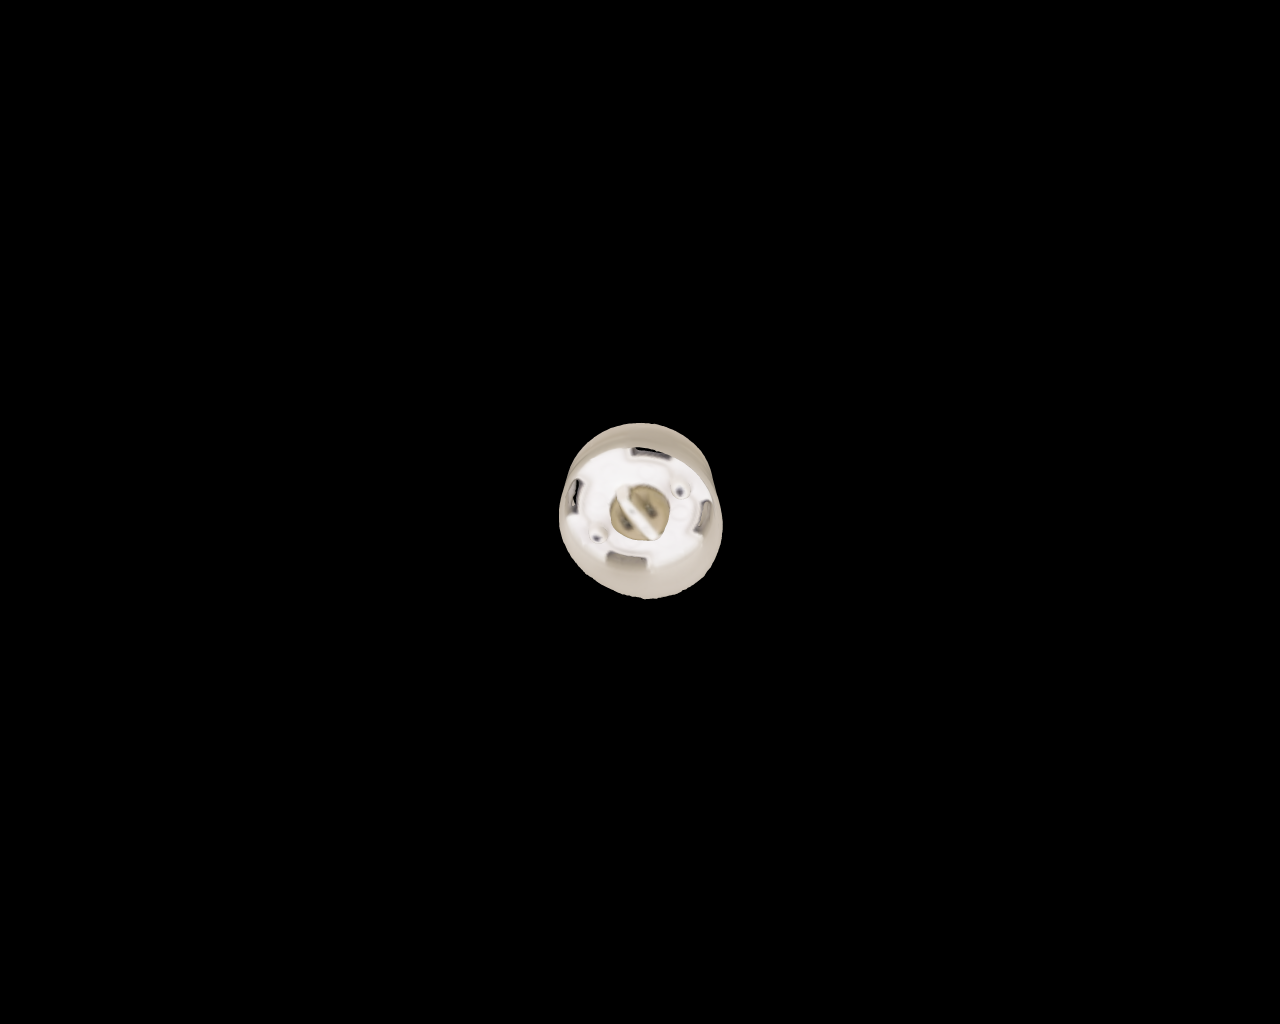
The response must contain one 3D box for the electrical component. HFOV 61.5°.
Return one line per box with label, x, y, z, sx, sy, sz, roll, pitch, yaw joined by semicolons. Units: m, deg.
electrical component;0.001;-0.003;0.650;0.099;0.099;0.064;0;35;0
